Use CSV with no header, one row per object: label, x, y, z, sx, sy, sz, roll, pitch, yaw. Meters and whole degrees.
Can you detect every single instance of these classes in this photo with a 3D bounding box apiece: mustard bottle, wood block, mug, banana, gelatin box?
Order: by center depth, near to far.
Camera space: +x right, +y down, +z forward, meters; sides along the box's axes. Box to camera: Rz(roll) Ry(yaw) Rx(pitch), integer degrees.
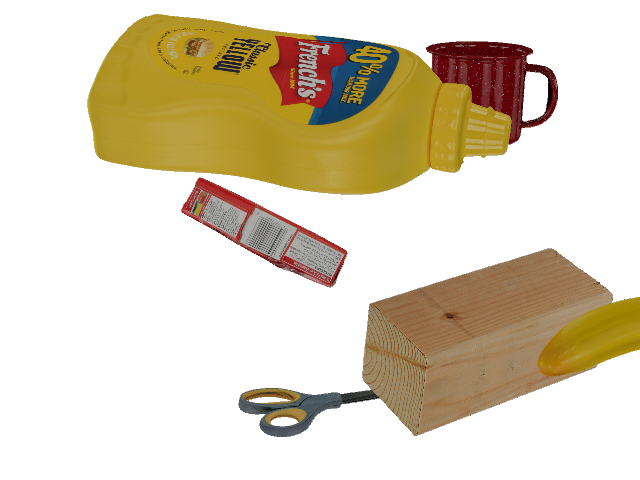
mustard bottle,-0.006,-0.063,0.509,0.192,0.058,0.096,10,39,13
gelatin box,-0.036,-0.005,0.705,0.089,0.030,0.073,27,0,-40
banana,0.249,0.066,0.766,0.197,0.037,0.069,-1,33,-2
mug,0.151,-0.129,0.946,0.117,0.081,0.093,4,19,13
wood block,0.150,0.087,0.966,0.205,0.090,0.091,-15,36,-26

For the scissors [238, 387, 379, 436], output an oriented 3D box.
scissors,0.009,0.190,1.201,0.201,0.016,0.096,2,23,-10
